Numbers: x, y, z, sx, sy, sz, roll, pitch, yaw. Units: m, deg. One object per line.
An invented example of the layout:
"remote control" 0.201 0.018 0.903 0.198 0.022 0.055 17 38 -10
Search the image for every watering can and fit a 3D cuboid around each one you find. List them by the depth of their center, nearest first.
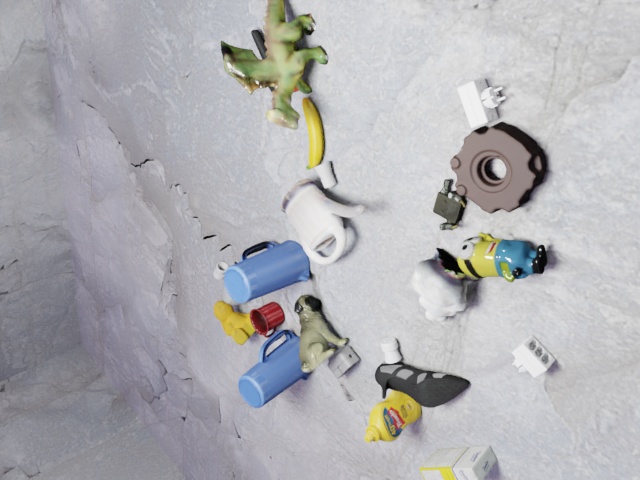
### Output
"watering can" 0.004 -0.067 1.341 0.226 0.105 0.340 55 149 14

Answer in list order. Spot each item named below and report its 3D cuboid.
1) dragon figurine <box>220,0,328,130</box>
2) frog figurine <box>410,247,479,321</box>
"dragon figurine" -0.124 -0.454 1.229 0.121 0.245 0.410 -22 93 53
"frog figurine" 0.263 0.119 1.156 0.138 0.124 0.156 28 116 11
